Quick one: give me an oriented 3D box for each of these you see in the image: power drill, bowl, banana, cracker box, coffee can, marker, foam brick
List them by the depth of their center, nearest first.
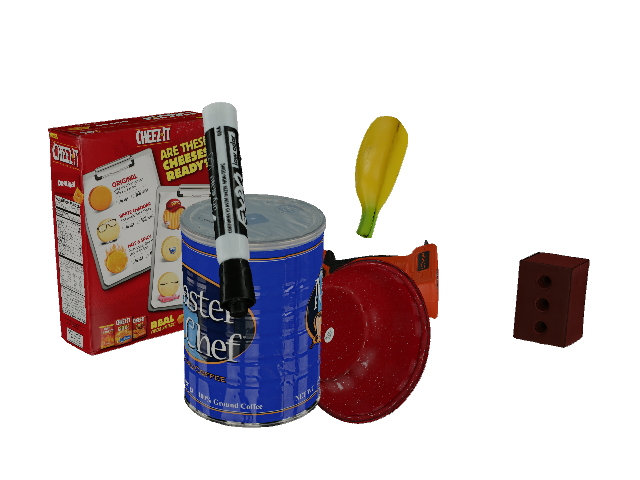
[{"bbox_3d":[-0.048,-0.017,0.563,0.020,0.121,0.020,-7,-24,-3],"label":"marker"},{"bbox_3d":[-0.049,0.048,0.770,0.103,0.140,0.103,1,20,-1],"label":"coffee can"},{"bbox_3d":[0.049,-0.071,0.900,0.037,0.070,0.197,25,25,-1],"label":"banana"},{"bbox_3d":[0.216,0.055,0.996,0.053,0.078,0.051,9,15,31],"label":"foam brick"},{"bbox_3d":[0.024,0.092,1.020,0.162,0.162,0.055,0,-11,40],"label":"bowl"},{"bbox_3d":[-0.177,-0.012,1.052,0.163,0.214,0.072,-14,21,-41],"label":"cracker box"},{"bbox_3d":[0.041,0.054,1.220,0.188,0.057,0.184,0,28,9],"label":"power drill"}]
